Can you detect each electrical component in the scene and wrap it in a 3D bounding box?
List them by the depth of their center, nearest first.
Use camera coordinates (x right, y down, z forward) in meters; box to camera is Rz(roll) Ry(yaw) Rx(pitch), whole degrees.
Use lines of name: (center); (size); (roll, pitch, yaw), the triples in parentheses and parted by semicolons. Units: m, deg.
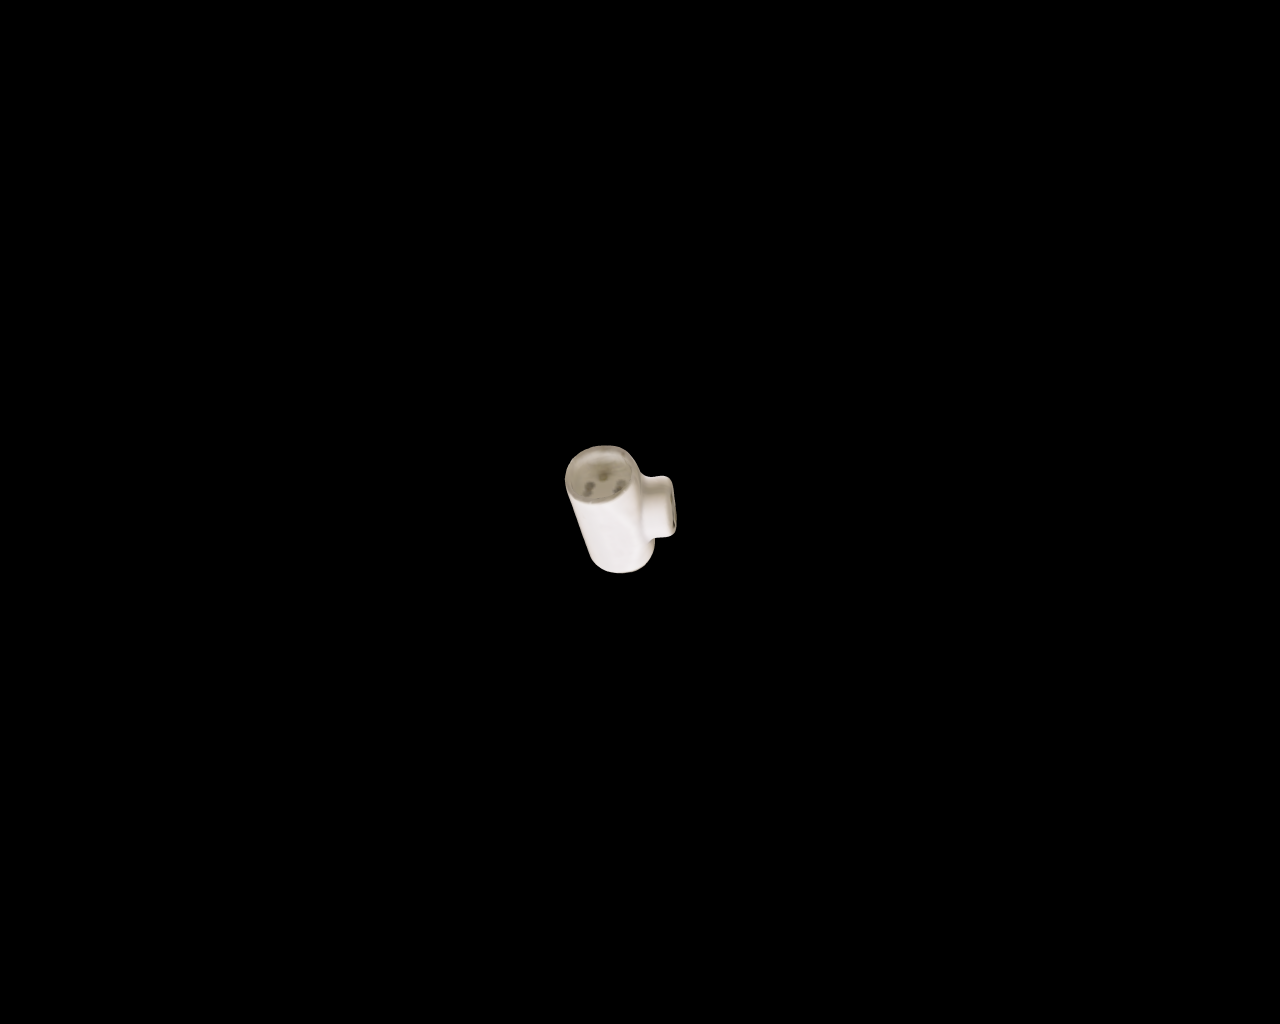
electrical component: (0.001, -0.003, 0.650); (0.079, 0.044, 0.077); (-6, -36, 8)
